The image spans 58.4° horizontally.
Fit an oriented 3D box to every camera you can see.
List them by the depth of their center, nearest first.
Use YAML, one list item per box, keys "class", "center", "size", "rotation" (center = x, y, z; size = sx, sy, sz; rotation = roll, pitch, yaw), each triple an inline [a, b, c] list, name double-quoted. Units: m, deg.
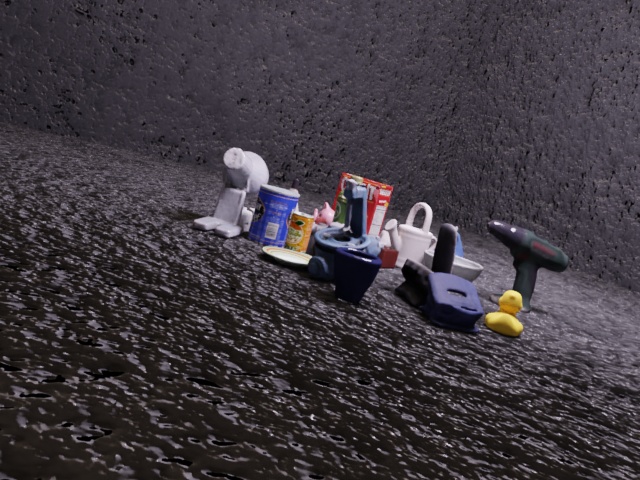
- class: "camera"
  center: [0.013, 0.005, 1.393]
  size: [0.143, 0.101, 0.137]
  rotation: [17, 9, 8]

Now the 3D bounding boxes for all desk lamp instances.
- class: "desk lamp"
  center: [-0.216, -0.125, 1.444]
  size: [0.118, 0.213, 0.203]
  rotation: [16, 9, 6]

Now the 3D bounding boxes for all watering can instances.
- class: "watering can"
  center: [0.265, -0.013, 1.641]
  size: [0.100, 0.194, 0.173]
  rotation: [23, 11, 40]

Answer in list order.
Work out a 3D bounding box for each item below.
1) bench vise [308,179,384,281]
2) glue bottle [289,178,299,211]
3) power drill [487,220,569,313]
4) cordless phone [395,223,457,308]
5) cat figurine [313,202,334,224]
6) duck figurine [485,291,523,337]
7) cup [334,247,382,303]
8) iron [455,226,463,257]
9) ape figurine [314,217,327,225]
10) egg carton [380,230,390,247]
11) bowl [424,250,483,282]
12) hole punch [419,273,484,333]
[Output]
- class: "bench vise"
  center: [0.067, -0.020, 1.248]
  size: [0.121, 0.220, 0.208]
  rotation: [19, 9, 22]
- class: "glue bottle"
  center: [-0.085, -0.078, 1.511]
  size: [0.078, 0.173, 0.037]
  rotation: [18, 9, 19]
- class: "power drill"
  center: [0.517, 0.073, 1.488]
  size: [0.229, 0.208, 0.075]
  rotation: [15, 9, -5]
- class: "cordless phone"
  center: [0.241, 0.049, 1.228]
  size: [0.094, 0.185, 0.147]
  rotation: [12, 9, -22]
- class: "cat figurine"
  center: [0.008, -0.058, 1.734]
  size: [0.067, 0.118, 0.127]
  rotation: [10, 10, -30]
- class: "duck figurine"
  center: [0.391, 0.148, 1.191]
  size: [0.077, 0.086, 0.105]
  rotation: [18, 9, 18]
- class: "cup"
  center: [0.063, 0.068, 1.099]
  size: [0.091, 0.095, 0.118]
  rotation: [16, 9, 1]
- class: "iron"
  center: [0.386, 0.029, 1.761]
  size: [0.118, 0.141, 0.259]
  rotation: [18, 9, 18]
- class: "ape figurine"
  center: [-0.003, -0.016, 1.530]
  size: [0.077, 0.092, 0.076]
  rotation: [16, 9, 4]
- class: "egg carton"
  center: [0.231, 0.018, 1.800]
  size: [0.107, 0.069, 0.150]
  rotation: [15, 9, 0]
- class: "bowl"
  center: [0.358, 0.085, 1.577]
  size: [0.167, 0.075, 0.167]
  rotation: [15, 9, -2]
- class: "hole punch"
  center: [0.262, 0.121, 1.119]
  size: [0.109, 0.091, 0.101]
  rotation: [14, 9, -11]
